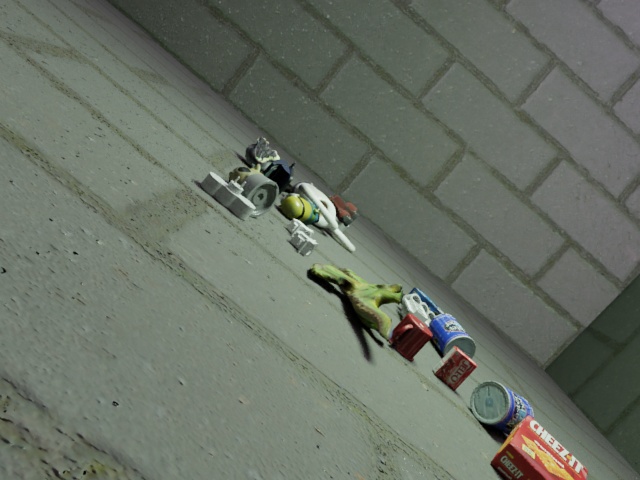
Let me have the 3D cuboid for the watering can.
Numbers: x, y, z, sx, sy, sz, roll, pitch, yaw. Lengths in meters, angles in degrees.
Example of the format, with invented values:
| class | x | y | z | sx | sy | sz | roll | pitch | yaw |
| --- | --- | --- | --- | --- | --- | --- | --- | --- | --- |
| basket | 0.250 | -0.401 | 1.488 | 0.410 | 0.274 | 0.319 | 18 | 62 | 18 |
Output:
| class | x | y | z | sx | sy | sz | roll | pitch | yaw |
| --- | --- | --- | --- | --- | --- | --- | --- | --- | --- |
| watering can | 0.006 | -0.097 | 1.922 | 0.341 | 0.104 | 0.228 | 52 | -3 | -40 |

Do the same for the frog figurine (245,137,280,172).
| class | x | y | z | sx | sy | sz | roll | pitch | yaw |
| --- | --- | --- | --- | --- | --- | --- | --- | --- | --- |
| frog figurine | -0.228 | -0.299 | 1.984 | 0.137 | 0.125 | 0.156 | 32 | -27 | 0 |

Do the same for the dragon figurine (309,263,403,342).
| class | x | y | z | sx | sy | sz | roll | pitch | yaw |
| --- | --- | --- | --- | --- | --- | --- | --- | --- | --- |
| dragon figurine | 0.078 | 0.132 | 1.254 | 0.243 | 0.122 | 0.411 | 24 | 6 | 8 |
